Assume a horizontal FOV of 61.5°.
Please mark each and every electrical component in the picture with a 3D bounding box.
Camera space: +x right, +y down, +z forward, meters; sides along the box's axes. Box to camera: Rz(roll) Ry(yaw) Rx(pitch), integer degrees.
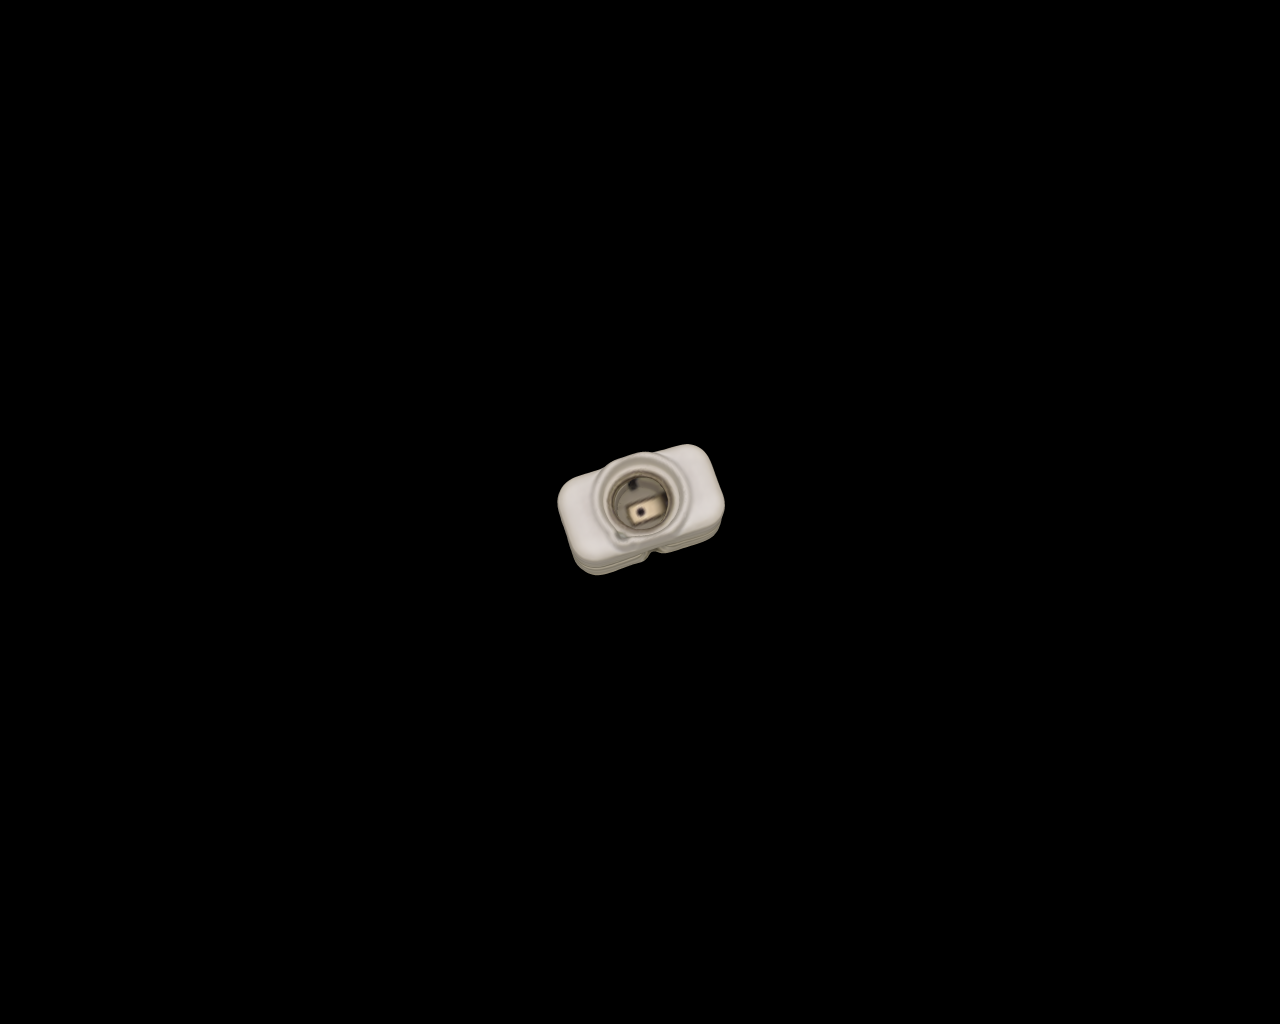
[{"bbox_3d":[0.001,-0.003,0.650,0.095,0.054,0.059,-18,-11,-4],"label":"electrical component"}]
